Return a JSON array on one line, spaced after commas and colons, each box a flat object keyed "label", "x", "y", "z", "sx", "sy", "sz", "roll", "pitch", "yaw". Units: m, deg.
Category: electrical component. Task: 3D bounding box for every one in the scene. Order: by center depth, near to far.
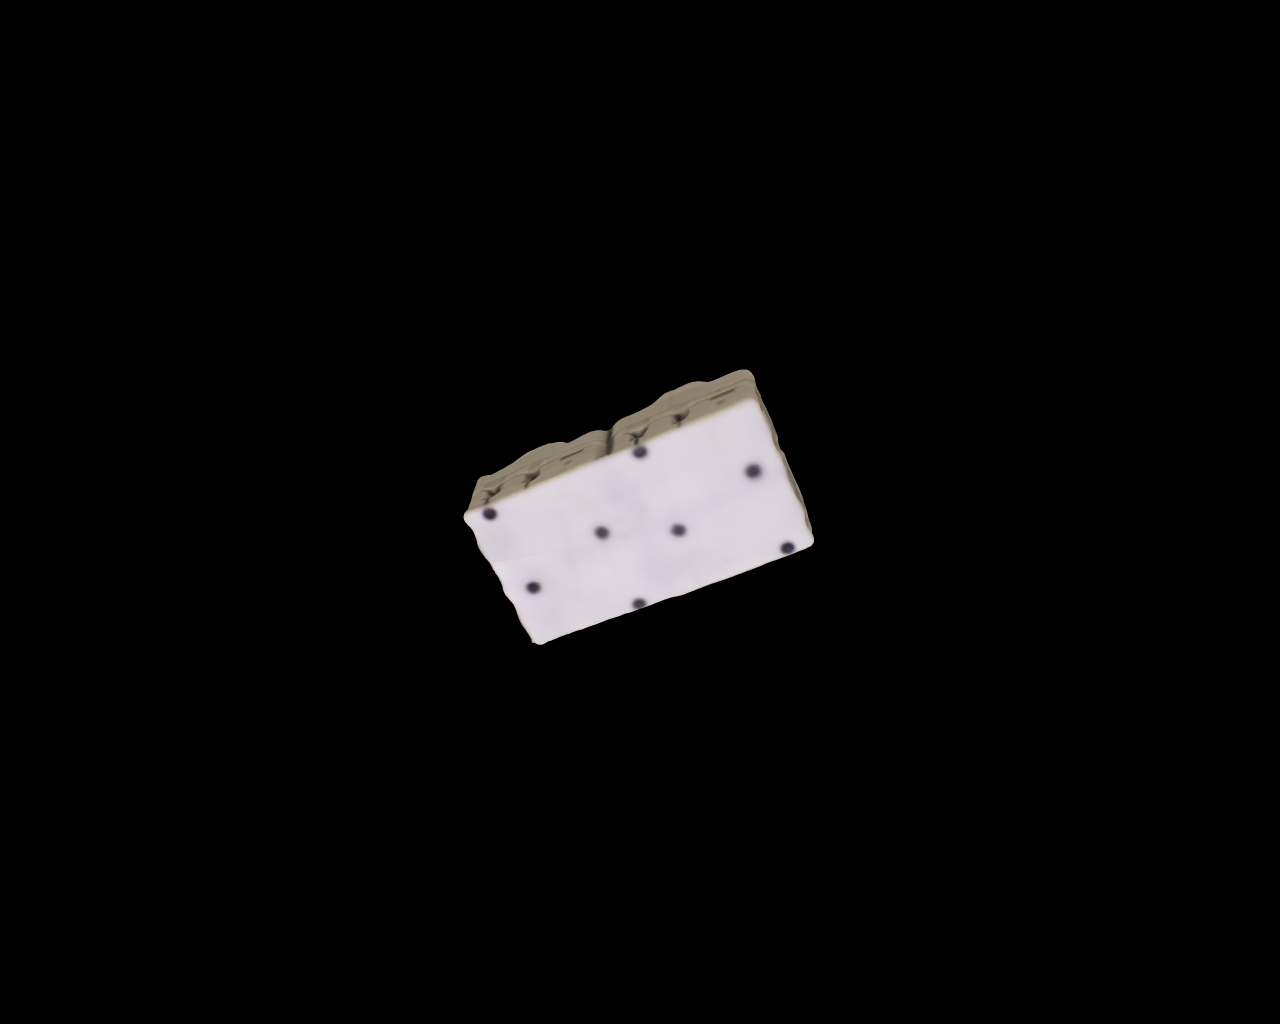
[{"label": "electrical component", "x": 0.001, "y": -0.003, "z": 0.650, "sx": 0.186, "sy": 0.105, "sz": 0.060, "roll": -21, "pitch": 25, "yaw": 10}]
